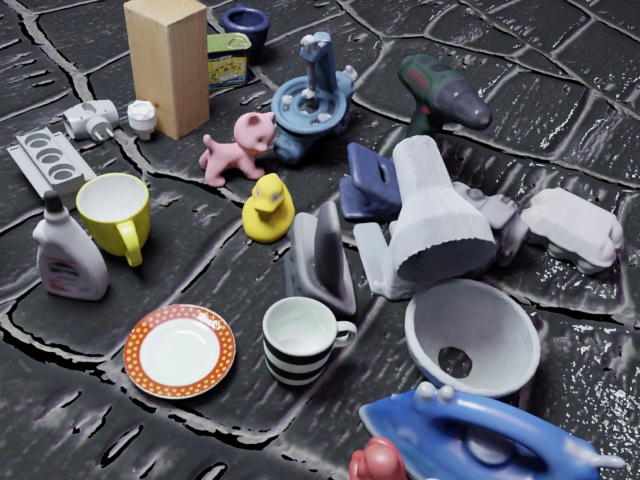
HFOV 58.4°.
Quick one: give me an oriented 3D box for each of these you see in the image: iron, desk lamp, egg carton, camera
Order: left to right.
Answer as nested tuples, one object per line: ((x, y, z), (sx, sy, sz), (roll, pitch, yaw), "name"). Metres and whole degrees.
((0.123, -0.012, 0.741), (0.118, 0.213, 0.203), (-5, 49, -14), "desk lamp")
((0.218, -0.009, 0.833), (0.143, 0.101, 0.137), (33, 51, 20), "camera")
((0.168, 0.207, 0.596), (0.258, 0.141, 0.119), (23, 48, 11), "iron")
((0.389, -0.016, 0.890), (0.150, 0.069, 0.107), (30, 50, 18), "egg carton")

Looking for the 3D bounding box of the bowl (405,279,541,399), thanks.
((0.180, 0.133, 0.712), (0.167, 0.075, 0.167), (5, 47, -5), "bowl")

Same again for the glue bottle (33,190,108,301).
((-0.302, 0.006, 0.677), (0.078, 0.173, 0.037), (7, 47, -3), "glue bottle")

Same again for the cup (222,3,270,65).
((-0.151, -0.406, 1.138), (0.092, 0.095, 0.117), (-9, 50, -17), "cup")

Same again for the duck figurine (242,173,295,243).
((-0.073, -0.059, 0.838), (0.077, 0.086, 0.104), (15, 47, 4), "duck figurine")

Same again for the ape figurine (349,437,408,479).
((0.059, 0.236, 0.584), (0.078, 0.092, 0.076), (-29, 58, -31), "ape figurine")

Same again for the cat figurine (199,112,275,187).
((-0.124, -0.154, 0.894), (0.128, 0.118, 0.067), (-16, 52, -23), "cat figurine")

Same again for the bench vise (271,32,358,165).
((-0.007, -0.256, 0.939), (0.121, 0.220, 0.207), (16, 47, 5), "bench vise")

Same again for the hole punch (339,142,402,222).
((0.085, -0.092, 0.892), (0.101, 0.091, 0.108), (3, 47, -7), "hole punch")

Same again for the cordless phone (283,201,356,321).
((0.007, 0.003, 0.726), (0.094, 0.185, 0.147), (-3, 48, -12), "cordless phone")

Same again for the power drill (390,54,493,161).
((0.180, -0.180, 0.910), (0.076, 0.208, 0.229), (-10, 50, -18), "power drill")
